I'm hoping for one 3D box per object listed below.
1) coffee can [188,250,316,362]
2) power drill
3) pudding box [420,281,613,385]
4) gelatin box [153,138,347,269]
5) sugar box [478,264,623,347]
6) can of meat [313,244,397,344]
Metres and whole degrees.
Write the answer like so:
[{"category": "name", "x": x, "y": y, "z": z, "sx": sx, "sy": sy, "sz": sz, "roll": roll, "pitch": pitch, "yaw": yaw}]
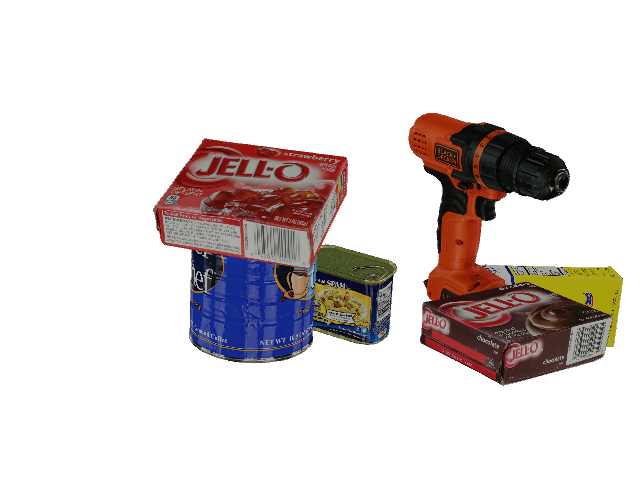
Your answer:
[{"category": "coffee can", "x": -0.053, "y": 0.012, "z": 0.848, "sx": 0.103, "sy": 0.140, "sz": 0.103, "roll": 3, "pitch": 20, "yaw": -1}, {"category": "power drill", "x": 0.154, "y": -0.015, "z": 0.981, "sx": 0.057, "sy": 0.188, "sz": 0.185, "roll": -17, "pitch": 28, "yaw": -29}, {"category": "pudding box", "x": 0.144, "y": 0.066, "z": 0.793, "sx": 0.113, "sy": 0.039, "sz": 0.090, "roll": -6, "pitch": 20, "yaw": -35}, {"category": "gelatin box", "x": -0.037, "y": -0.023, "z": 0.590, "sx": 0.089, "sy": 0.030, "sz": 0.073, "roll": 9, "pitch": 38, "yaw": 14}, {"category": "sugar box", "x": 0.266, "y": 0.079, "z": 1.280, "sx": 0.176, "sy": 0.093, "sz": 0.048, "roll": 0, "pitch": 18, "yaw": -6}, {"category": "can of meat", "x": 0.031, "y": 0.061, "z": 1.180, "sx": 0.102, "sy": 0.084, "sz": 0.057, "roll": 15, "pitch": 28, "yaw": 26}]
